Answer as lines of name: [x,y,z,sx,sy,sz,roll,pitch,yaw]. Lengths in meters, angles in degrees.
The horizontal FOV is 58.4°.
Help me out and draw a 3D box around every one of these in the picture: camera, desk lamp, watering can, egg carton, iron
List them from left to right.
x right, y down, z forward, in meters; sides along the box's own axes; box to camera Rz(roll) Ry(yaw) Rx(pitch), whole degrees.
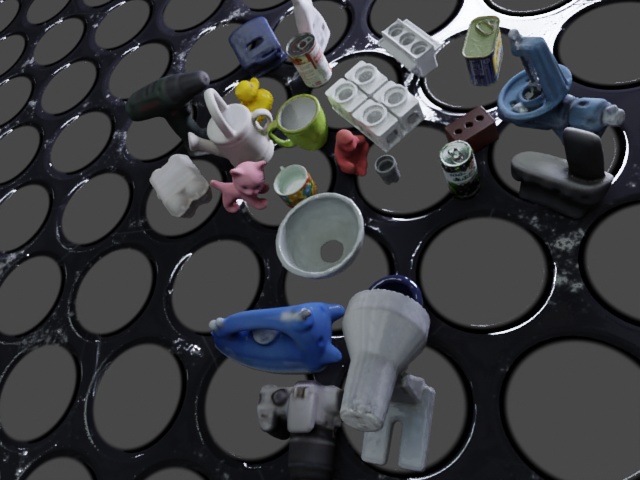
egg carton: [-0.301,-0.117,1.238,0.107,0.070,0.150,-42,54,-2]
watering can: [-0.186,-0.224,1.168,0.173,0.195,0.100,-41,54,-1]
iron: [-0.095,0.151,0.950,0.257,0.142,0.118,-8,60,21]
camera: [-0.029,0.289,0.867,0.142,0.101,0.137,-7,60,21]
desk lamp: [0.093,0.197,0.793,0.117,0.214,0.203,-1,63,25]

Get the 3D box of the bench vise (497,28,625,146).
bench vise: [0.375,-0.246,0.907,0.206,0.220,0.121,9,67,29]

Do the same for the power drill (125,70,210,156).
power drill: [-0.290,-0.272,1.234,0.229,0.209,0.075,-5,61,23]

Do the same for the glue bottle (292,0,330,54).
glue bottle: [-0.031,-0.491,1.259,0.037,0.174,0.078,8,66,28]

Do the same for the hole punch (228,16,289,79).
hole punch: [-0.145,-0.451,1.340,0.108,0.091,0.101,-30,55,7]

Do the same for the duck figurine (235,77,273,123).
duck figurine: [-0.159,-0.311,1.271,0.077,0.086,0.105,23,74,33]

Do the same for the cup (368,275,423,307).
cup: [0.112,0.116,0.902,0.117,0.095,0.091,-14,58,17]

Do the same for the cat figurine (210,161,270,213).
cat figurine: [-0.156,-0.114,1.140,0.127,0.118,0.067,-7,60,21]

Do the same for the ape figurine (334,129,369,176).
ape figurine: [0.056,-0.174,1.092,0.078,0.092,0.076,-47,54,-5]

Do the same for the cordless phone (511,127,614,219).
cordless phone: [0.362,-0.125,0.867,0.147,0.186,0.094,23,74,33]

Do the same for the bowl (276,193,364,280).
bowl: [0.009,0.004,1.025,0.167,0.075,0.167,-11,59,19]
